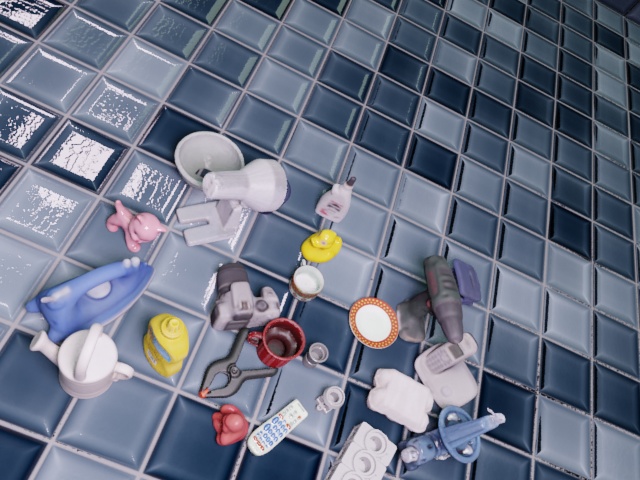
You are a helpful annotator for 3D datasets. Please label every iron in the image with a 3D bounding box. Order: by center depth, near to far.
[{"bbox_3d":[-0.430,0.089,1.122,0.259,0.141,0.118,-32,78,-34],"label":"iron"}]

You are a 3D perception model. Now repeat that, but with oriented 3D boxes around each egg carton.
[{"bbox_3d":[0.179,0.356,1.274,0.150,0.069,0.107,29,55,-6],"label":"egg carton"}]

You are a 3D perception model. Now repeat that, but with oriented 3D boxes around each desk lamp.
[{"bbox_3d":[-0.196,-0.088,1.280,0.204,0.213,0.118,-14,68,-29],"label":"desk lamp"}]

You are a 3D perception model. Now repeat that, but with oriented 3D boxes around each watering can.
[{"bbox_3d":[-0.422,0.212,1.022,0.173,0.194,0.101,1,62,-23],"label":"watering can"}]

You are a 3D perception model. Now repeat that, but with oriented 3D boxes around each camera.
[{"bbox_3d":[-0.166,0.117,1.244,0.143,0.100,0.136,-2,63,-24],"label":"camera"}]

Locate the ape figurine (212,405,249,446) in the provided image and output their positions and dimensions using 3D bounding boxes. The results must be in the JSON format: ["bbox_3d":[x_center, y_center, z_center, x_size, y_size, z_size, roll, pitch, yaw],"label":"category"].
[{"bbox_3d":[-0.171,0.358,1.109,0.076,0.092,0.078,28,55,-6],"label":"ape figurine"}]

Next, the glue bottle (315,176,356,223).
[{"bbox_3d":[0.050,-0.108,1.422,0.078,0.173,0.037,22,56,-10],"label":"glue bottle"}]

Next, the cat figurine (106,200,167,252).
[{"bbox_3d":[-0.392,-0.036,1.224,0.128,0.117,0.067,41,55,3],"label":"cat figurine"}]

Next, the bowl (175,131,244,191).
[{"bbox_3d":[-0.271,-0.176,1.384,0.168,0.074,0.167,11,58,-17],"label":"bowl"}]

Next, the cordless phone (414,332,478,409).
[{"bbox_3d":[0.310,0.294,1.295,0.094,0.185,0.147,-26,74,-32],"label":"cordless phone"}]

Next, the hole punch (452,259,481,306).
[{"bbox_3d":[0.373,0.108,1.486,0.101,0.091,0.108,4,60,-21],"label":"hole punch"}]

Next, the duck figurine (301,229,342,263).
[{"bbox_3d":[0.013,0.005,1.394,0.105,0.086,0.077,-12,67,-28],"label":"duck figurine"}]

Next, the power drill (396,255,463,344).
[{"bbox_3d":[0.258,0.162,1.334,0.076,0.208,0.229,9,59,-18],"label":"power drill"}]

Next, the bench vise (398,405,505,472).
[{"bbox_3d":[0.277,0.421,1.186,0.208,0.219,0.121,-31,77,-33],"label":"bench vise"}]

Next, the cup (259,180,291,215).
[{"bbox_3d":[-0.124,-0.116,1.400,0.092,0.095,0.118,20,56,-12],"label":"cup"}]
